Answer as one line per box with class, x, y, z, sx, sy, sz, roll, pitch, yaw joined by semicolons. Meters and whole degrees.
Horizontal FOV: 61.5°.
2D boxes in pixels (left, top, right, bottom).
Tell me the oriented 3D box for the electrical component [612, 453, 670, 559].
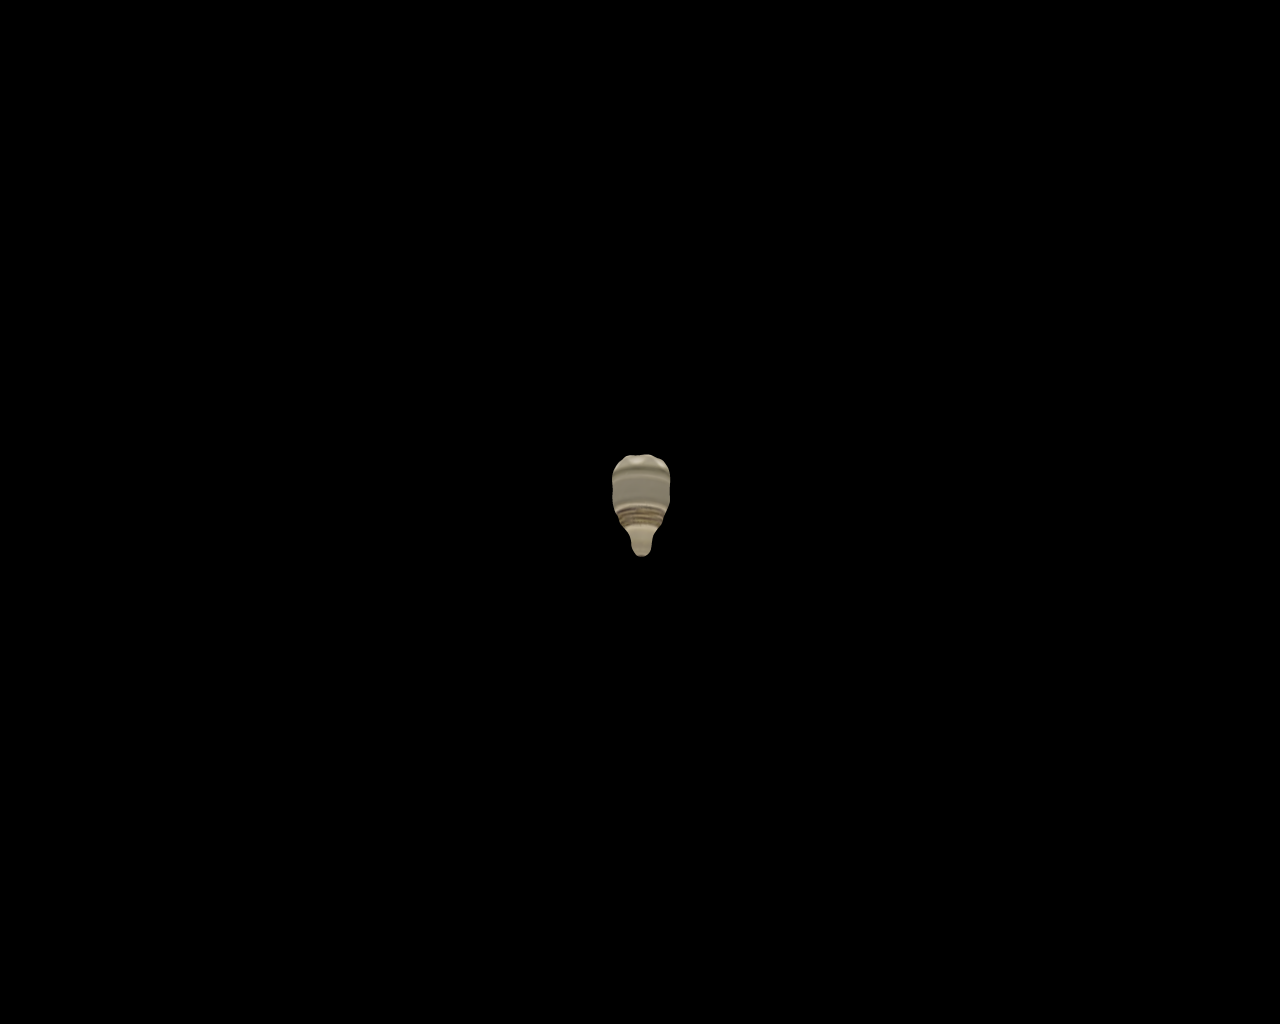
electrical component;0.001;-0.003;0.650;0.035;0.061;0.035;0;-15;0
